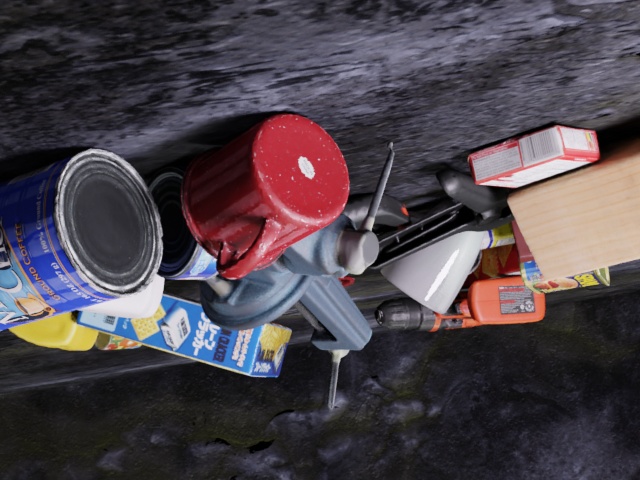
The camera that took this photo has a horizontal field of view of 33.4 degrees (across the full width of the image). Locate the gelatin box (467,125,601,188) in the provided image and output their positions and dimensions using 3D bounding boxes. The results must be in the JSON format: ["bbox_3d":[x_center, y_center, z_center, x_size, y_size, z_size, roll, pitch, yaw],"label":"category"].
[{"bbox_3d":[0.182,-0.071,0.910,0.089,0.030,0.073,-17,170,38],"label":"gelatin box"}]

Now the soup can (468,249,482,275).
[{"bbox_3d":[0.148,0.021,1.312,0.068,0.068,0.102,-7,171,-15],"label":"soup can"}]

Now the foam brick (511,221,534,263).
[{"bbox_3d":[0.227,-0.018,1.127,0.051,0.078,0.053,-13,171,8],"label":"foam brick"}]

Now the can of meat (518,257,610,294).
[{"bbox_3d":[0.272,0.024,1.193,0.084,0.057,0.102,-11,165,20],"label":"can of meat"}]

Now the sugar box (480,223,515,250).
[{"bbox_3d":[0.212,-0.019,1.205,0.176,0.048,0.093,-9,173,4],"label":"sugar box"}]

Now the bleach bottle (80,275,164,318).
[{"bbox_3d":[-0.249,0.029,0.934,0.103,0.068,0.250,5,177,28],"label":"bleach bottle"}]

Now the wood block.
[{"bbox_3d":[0.282,-0.041,0.933,0.207,0.090,0.090,-20,-170,46],"label":"wood block"}]

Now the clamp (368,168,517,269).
[{"bbox_3d":[0.147,-0.028,1.041,0.209,0.036,0.165,-9,158,-38],"label":"clamp"}]

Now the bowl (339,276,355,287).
[{"bbox_3d":[-0.043,0.036,1.246,0.162,0.055,0.162,-9,171,-2],"label":"bowl"}]

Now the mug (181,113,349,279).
[{"bbox_3d":[-0.038,-0.026,0.716,0.093,0.117,0.082,37,142,-21],"label":"mug"}]

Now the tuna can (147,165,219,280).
[{"bbox_3d":[-0.100,-0.013,0.795,0.033,0.086,0.086,2,165,-43],"label":"tuna can"}]

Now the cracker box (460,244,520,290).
[{"bbox_3d":[0.279,0.012,1.381,0.164,0.072,0.214,-6,173,-17],"label":"cracker box"}]

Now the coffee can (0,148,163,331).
[{"bbox_3d":[-0.196,0.004,0.742,0.141,0.103,0.102,-15,169,30],"label":"coffee can"}]

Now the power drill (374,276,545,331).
[{"bbox_3d":[0.183,0.085,1.364,0.184,0.057,0.188,-4,175,-21],"label":"power drill"}]

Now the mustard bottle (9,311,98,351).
[{"bbox_3d":[-0.321,0.102,1.303,0.096,0.058,0.191,20,172,3],"label":"mustard bottle"}]

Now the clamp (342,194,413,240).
[{"bbox_3d":[0.015,-0.018,1.020,0.171,0.039,0.120,-14,163,-21],"label":"clamp"}]
